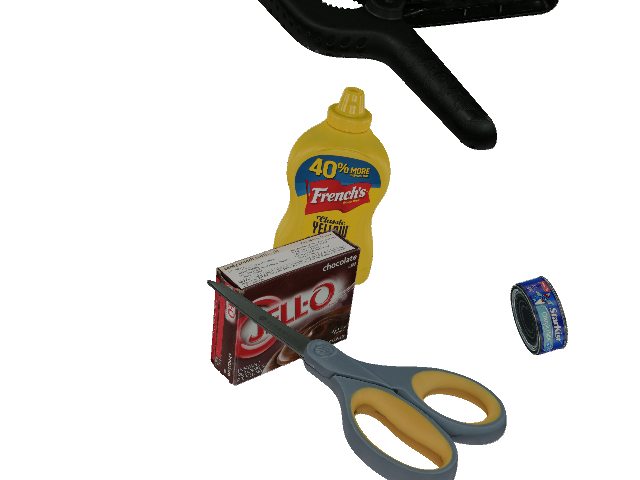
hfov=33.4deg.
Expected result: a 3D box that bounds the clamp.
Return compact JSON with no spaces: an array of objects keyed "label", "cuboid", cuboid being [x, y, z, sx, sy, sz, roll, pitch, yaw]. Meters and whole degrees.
[{"label":"clamp","cuboid":[0.046,-0.141,0.712,0.210,0.164,0.036,16,-39,6]}]

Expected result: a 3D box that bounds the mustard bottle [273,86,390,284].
[{"label":"mustard bottle","cuboid":[0.015,-0.052,0.999,0.096,0.192,0.058,9,28,-4]}]

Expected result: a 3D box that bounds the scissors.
[{"label":"scissors","cuboid":[0.022,0.065,0.582,0.096,0.016,0.202,-9,33,-28]}]

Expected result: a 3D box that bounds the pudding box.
[{"label":"pudding box","cuboid":[-0.027,0.049,0.807,0.113,0.090,0.039,-21,44,-35]}]

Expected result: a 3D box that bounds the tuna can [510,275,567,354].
[{"label":"tuna can","cuboid":[0.247,0.086,1.211,0.033,0.086,0.086,-15,2,-7]}]
